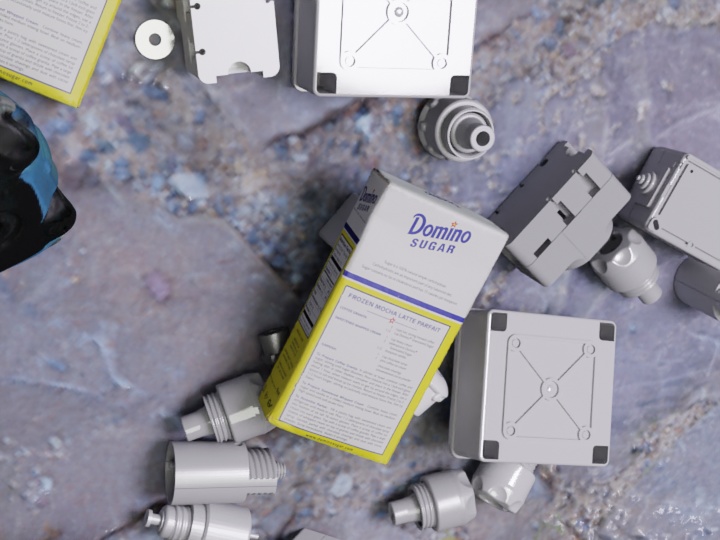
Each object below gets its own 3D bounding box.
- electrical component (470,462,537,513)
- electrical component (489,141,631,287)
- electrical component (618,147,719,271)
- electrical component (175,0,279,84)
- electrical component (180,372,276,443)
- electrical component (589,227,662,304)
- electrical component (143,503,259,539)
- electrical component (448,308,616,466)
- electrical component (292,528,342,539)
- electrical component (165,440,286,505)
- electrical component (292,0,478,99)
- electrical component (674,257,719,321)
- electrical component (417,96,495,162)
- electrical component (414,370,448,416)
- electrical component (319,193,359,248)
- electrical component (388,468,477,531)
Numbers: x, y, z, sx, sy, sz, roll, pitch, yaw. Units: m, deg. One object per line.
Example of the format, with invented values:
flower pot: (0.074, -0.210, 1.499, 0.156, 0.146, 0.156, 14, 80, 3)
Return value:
electrical component: (0.115, 0.151, 0.824, 0.043, 0.043, 0.062, 40, 70, -25)
electrical component: (0.142, -0.038, 0.769, 0.089, 0.050, 0.056, -48, 115, 0)
electrical component: (0.239, -0.049, 0.797, 0.096, 0.061, 0.061, 26, 97, -16)
electrical component: (-0.083, -0.163, 0.650, 0.050, 0.056, 0.089, -10, 109, -16)
electrical component: (-0.091, 0.098, 0.736, 0.062, 0.043, 0.043, -19, 112, -11)
electrical component: (0.203, 0.000, 0.806, 0.043, 0.043, 0.062, -45, 116, -1)
electrical component: (-0.113, 0.181, 0.756, 0.078, 0.040, 0.040, 17, 101, -22)
electrical component: (0.125, 0.085, 0.782, 0.109, 0.056, 0.108, 6, 85, -20)
electrical component: (-0.060, 0.222, 0.774, 0.076, 0.083, 0.047, 13, 105, 17)
electrical component: (-0.092, 0.140, 0.749, 0.081, 0.043, 0.043, 2, 106, -19)
electrical component: (0.016, -0.165, 0.683, 0.109, 0.056, 0.108, -2, 107, -18)
electrical component: (0.281, 0.019, 0.817, 0.043, 0.081, 0.043, -6, 108, -17)
electrical component: (0.070, -0.093, 0.721, 0.048, 0.062, 0.048, -6, 108, -17)
electrical component: (0.029, 0.089, 0.774, 0.062, 0.048, 0.048, -41, 115, 4)
electrical component: (0.000, 0.000, 0.734, 0.066, 0.047, 0.076, 41, 91, -25)
electrical component: (0.053, 0.176, 0.809, 0.062, 0.043, 0.043, -12, 110, -14)
